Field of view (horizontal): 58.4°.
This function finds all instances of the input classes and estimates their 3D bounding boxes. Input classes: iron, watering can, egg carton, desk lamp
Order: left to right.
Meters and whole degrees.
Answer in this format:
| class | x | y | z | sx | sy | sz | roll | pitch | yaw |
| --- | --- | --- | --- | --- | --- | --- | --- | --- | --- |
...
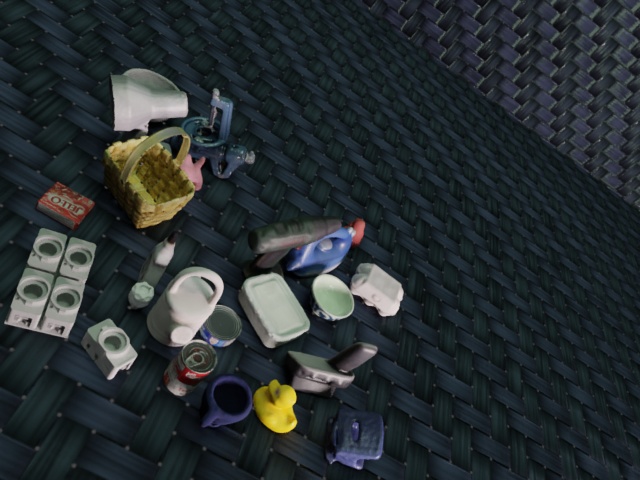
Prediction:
| class | x | y | z | sx | sy | sz | roll | pitch | yaw |
| --- | --- | --- | --- | --- | --- | --- | --- | --- | --- |
| desk lamp | -0.406 | -0.272 | 1.325 | 0.204 | 0.213 | 0.117 | 6 | 51 | -36 |
| watering can | -0.252 | 0.124 | 1.100 | 0.101 | 0.193 | 0.172 | 7 | 50 | -35 |
| iron | 0.014 | 0.005 | 1.475 | 0.259 | 0.141 | 0.118 | -7 | 59 | -43 |
| egg carton | 0.151 | 0.132 | 1.529 | 0.150 | 0.069 | 0.107 | 37 | 39 | -6 |

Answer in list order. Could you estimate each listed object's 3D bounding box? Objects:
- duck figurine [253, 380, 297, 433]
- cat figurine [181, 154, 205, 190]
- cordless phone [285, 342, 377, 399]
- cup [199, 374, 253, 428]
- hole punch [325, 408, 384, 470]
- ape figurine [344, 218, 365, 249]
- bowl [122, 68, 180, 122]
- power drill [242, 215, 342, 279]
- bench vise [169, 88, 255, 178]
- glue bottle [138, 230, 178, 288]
| class | x | y | z | sx | sy | sz | roll | pitch | yaw |
| --- | --- | --- | --- | --- | --- | --- | --- | --- | --- |
| duck figurine | -0.077 | 0.327 | 1.143 | 0.104 | 0.086 | 0.078 | 51 | 40 | 12 |
| cat figurine | -0.319 | -0.162 | 1.372 | 0.067 | 0.117 | 0.128 | 42 | 39 | 1 |
| cordless phone | 0.023 | 0.252 | 1.217 | 0.148 | 0.184 | 0.094 | 17 | 45 | -28 |
| cup | -0.190 | 0.314 | 1.053 | 0.091 | 0.094 | 0.118 | 44 | 39 | 3 |
| hole punch | 0.071 | 0.408 | 1.186 | 0.101 | 0.091 | 0.108 | 26 | 41 | -18 |
| ape figurine | 0.096 | -0.026 | 1.612 | 0.078 | 0.092 | 0.076 | 16 | 45 | -28 |
| bowl | -0.445 | -0.362 | 1.489 | 0.168 | 0.074 | 0.167 | 23 | 42 | -22 |
| power drill | -0.082 | 0.018 | 1.329 | 0.230 | 0.208 | 0.075 | -7 | 59 | -43 |
| bench vise | -0.251 | -0.277 | 1.454 | 0.208 | 0.219 | 0.121 | 13 | 47 | -31 |
| glue bottle | -0.318 | 0.037 | 1.142 | 0.037 | 0.173 | 0.078 | 23 | 42 | -22 |
